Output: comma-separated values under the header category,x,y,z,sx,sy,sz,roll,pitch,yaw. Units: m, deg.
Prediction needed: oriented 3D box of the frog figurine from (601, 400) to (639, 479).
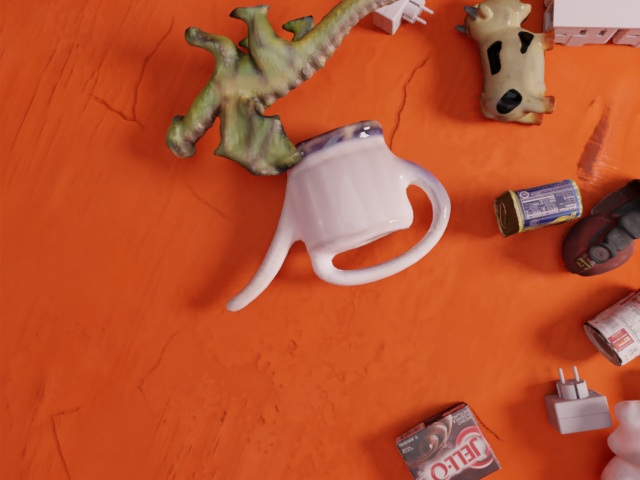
category,x,y,z,sx,sy,sz,roll,pitch,yaw
frog figurine,0.408,0.273,0.634,0.136,0.161,0.123,-39,-15,19

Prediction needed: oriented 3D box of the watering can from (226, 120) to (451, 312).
category,x,y,z,sx,sy,sz,roll,pitch,yaw
watering can,0.002,-0.037,0.730,0.347,0.226,0.103,-18,-10,7

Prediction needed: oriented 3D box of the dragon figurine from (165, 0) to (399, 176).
category,x,y,z,sx,sy,sz,roll,pitch,yaw
dragon figurine,-0.065,-0.208,0.733,0.409,0.244,0.122,-8,-9,24
